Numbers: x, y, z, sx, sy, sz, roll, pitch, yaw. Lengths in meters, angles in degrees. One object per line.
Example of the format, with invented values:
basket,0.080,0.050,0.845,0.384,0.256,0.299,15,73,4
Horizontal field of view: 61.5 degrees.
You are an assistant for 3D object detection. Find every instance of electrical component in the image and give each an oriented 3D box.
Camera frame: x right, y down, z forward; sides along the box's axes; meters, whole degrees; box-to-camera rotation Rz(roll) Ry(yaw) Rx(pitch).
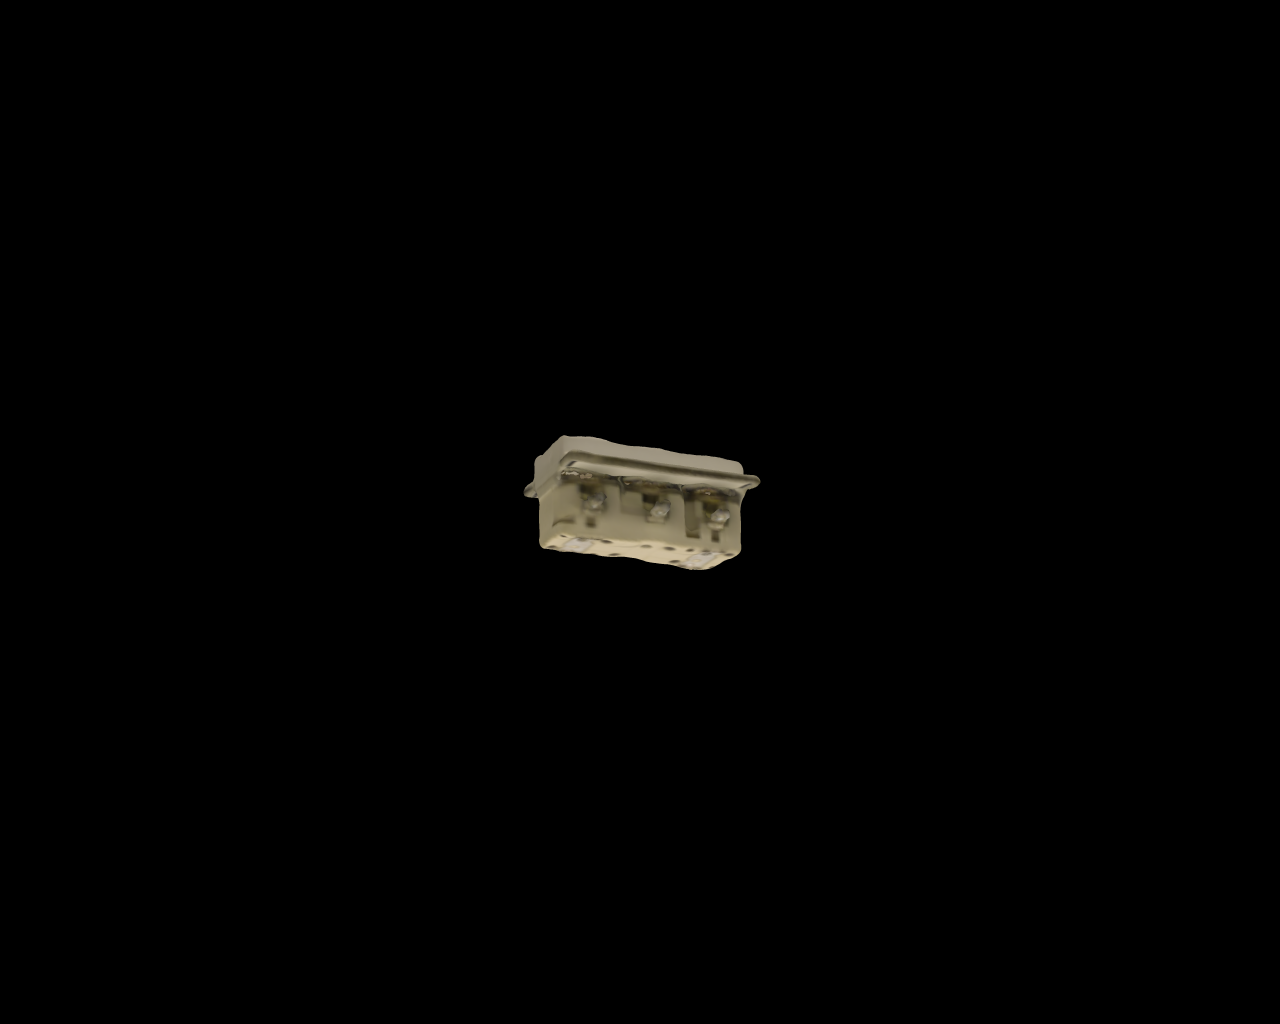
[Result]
electrical component,0.001,-0.003,0.650,0.121,0.063,0.078,8,-19,-24
